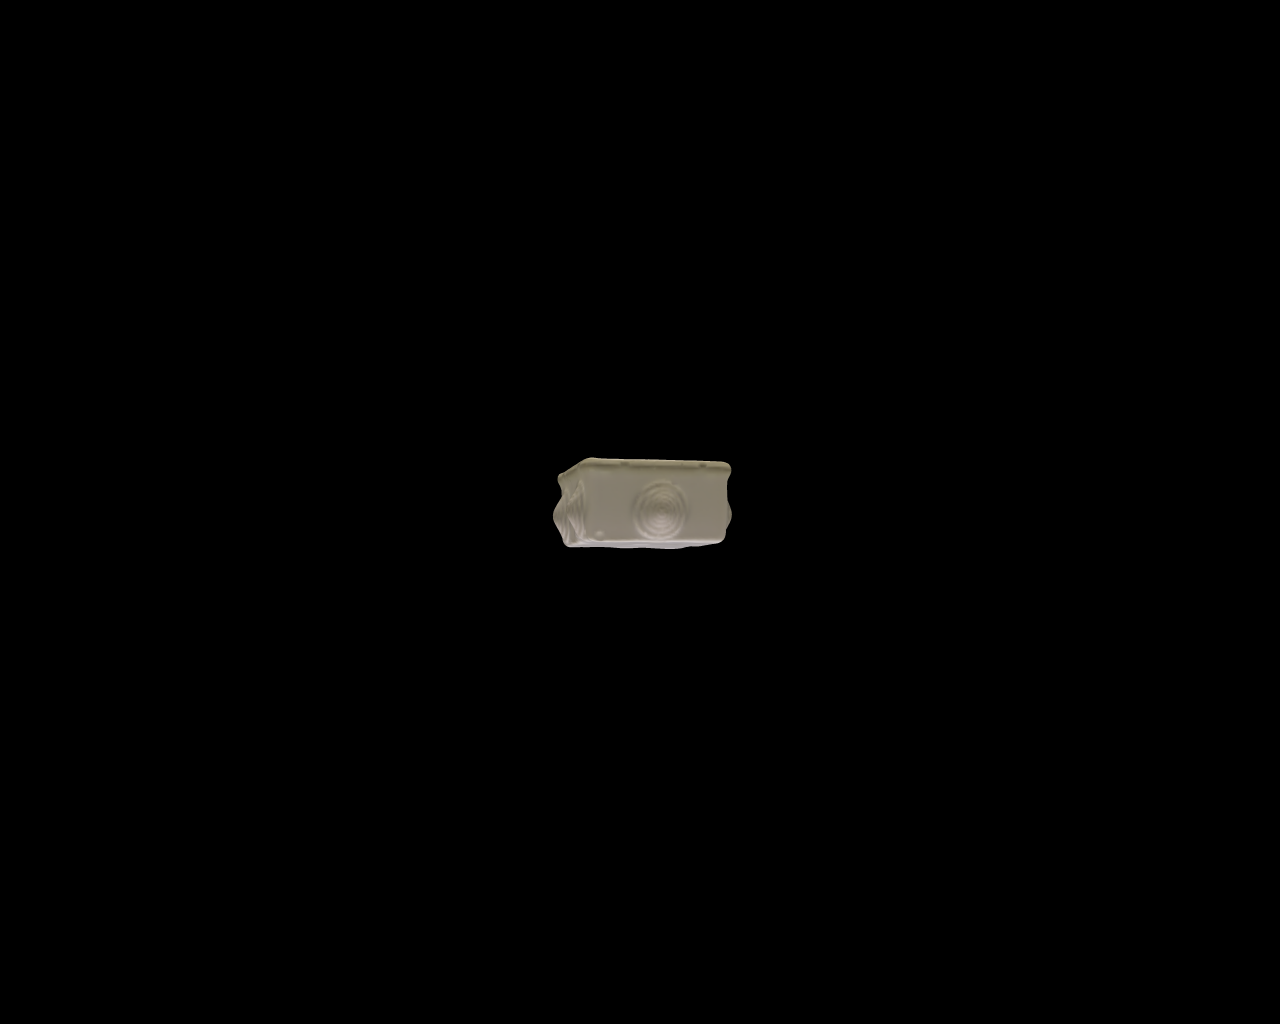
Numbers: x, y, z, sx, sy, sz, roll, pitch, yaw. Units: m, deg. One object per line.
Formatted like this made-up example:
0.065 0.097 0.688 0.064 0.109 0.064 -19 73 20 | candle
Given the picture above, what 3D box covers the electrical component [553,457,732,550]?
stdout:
0.001 -0.003 0.650 0.100 0.048 0.099 1 -5 -15 | electrical component
